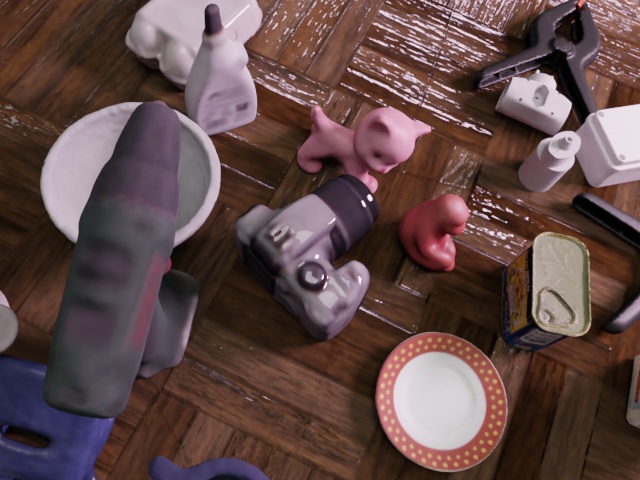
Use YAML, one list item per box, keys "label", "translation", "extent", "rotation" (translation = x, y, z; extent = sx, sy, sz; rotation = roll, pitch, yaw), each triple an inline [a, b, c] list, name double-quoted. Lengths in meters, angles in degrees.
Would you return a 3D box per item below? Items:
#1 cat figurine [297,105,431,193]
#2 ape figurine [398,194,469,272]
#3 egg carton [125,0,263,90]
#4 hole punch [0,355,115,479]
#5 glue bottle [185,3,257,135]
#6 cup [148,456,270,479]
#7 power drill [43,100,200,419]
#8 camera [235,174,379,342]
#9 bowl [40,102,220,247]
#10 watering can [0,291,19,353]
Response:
- label: "cat figurine"
  translation: [0.045, -0.108, 0.607]
  extent: [0.128, 0.118, 0.067]
  rotation: [20, 66, 2]
- label: "ape figurine"
  translation: [0.124, -0.015, 0.592]
  extent: [0.076, 0.092, 0.078]
  rotation: [33, 67, 7]
- label: "egg carton"
  translation: [-0.143, -0.246, 0.667]
  extent: [0.107, 0.069, 0.150]
  rotation: [34, 67, 8]
- label: "hole punch"
  translation: [-0.231, 0.157, 0.474]
  extent: [0.108, 0.091, 0.101]
  rotation: [16, 66, 0]
- label: "glue bottle"
  translation: [-0.103, -0.173, 0.585]
  extent: [0.078, 0.173, 0.037]
  rotation: [-20, 71, -14]
- label: "cup"
  translation: [-0.088, 0.219, 0.464]
  extent: [0.117, 0.095, 0.092]
  rotation: [36, 68, 8]
- label: "power drill"
  translation: [-0.151, 0.032, 0.473]
  extent: [0.075, 0.208, 0.229]
  rotation: [10, 66, -3]
- label: "camera"
  translation: [0.005, 0.002, 0.564]
  extent: [0.137, 0.101, 0.143]
  rotation: [-39, 77, -20]
- label: "bowl"
  translation: [-0.182, -0.049, 0.576]
  extent: [0.167, 0.075, 0.167]
  rotation: [3, 67, -6]
- label: "watering can"
  translation: [-0.324, 0.046, 0.452]
  extent: [0.173, 0.194, 0.101]
  rotation: [-1, 67, -7]
